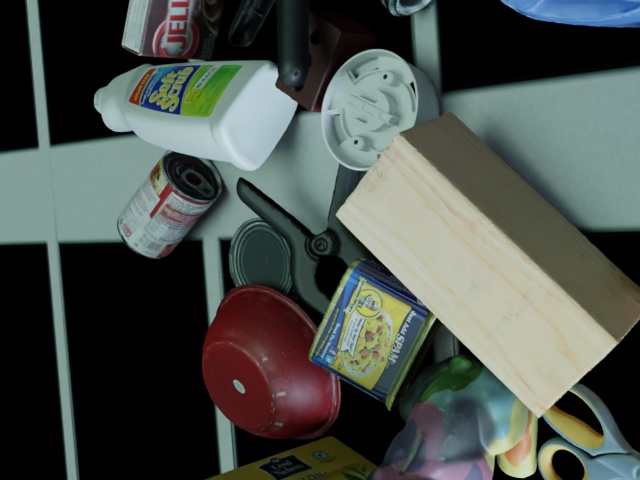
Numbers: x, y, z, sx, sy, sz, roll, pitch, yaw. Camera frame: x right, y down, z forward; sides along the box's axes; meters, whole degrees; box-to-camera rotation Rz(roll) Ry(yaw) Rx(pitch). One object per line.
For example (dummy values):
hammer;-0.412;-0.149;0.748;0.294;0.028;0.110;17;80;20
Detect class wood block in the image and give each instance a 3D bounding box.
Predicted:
wood block;0.125;0.014;0.777;0.206;0.090;0.090;45;124;13

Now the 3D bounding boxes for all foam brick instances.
foam brick;0.005;-0.155;0.925;0.053;0.051;0.078;39;120;33

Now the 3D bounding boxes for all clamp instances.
clamp;-0.025;-0.236;0.891;0.165;0.036;0.210;-126;46;-54
clamp;-0.006;0.001;0.943;0.120;0.039;0.171;-12;86;21

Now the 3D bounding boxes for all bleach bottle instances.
bleach bottle;-0.140;-0.126;1.036;0.251;0.068;0.102;9;58;43

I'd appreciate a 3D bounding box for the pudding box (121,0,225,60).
pudding box;-0.135;-0.231;1.019;0.039;0.089;0.113;27;112;38

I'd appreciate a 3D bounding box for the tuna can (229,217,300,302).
tuna can;-0.045;0.020;1.004;0.086;0.033;0.086;6;99;42

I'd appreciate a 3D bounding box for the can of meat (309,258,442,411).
can of meat;0.048;0.076;0.884;0.084;0.057;0.102;28;104;14

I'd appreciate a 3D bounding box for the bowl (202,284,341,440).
bowl;-0.058;0.125;0.989;0.162;0.055;0.162;21;124;35

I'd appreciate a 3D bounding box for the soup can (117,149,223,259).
soup can;-0.152;-0.036;1.074;0.102;0.068;0.068;-46;65;36

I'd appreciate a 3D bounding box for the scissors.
scissors;0.223;0.178;0.765;0.202;0.016;0.096;45;131;43

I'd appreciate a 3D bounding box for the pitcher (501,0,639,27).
pitcher;0.204;-0.260;0.682;0.145;0.149;0.243;-161;76;-69
